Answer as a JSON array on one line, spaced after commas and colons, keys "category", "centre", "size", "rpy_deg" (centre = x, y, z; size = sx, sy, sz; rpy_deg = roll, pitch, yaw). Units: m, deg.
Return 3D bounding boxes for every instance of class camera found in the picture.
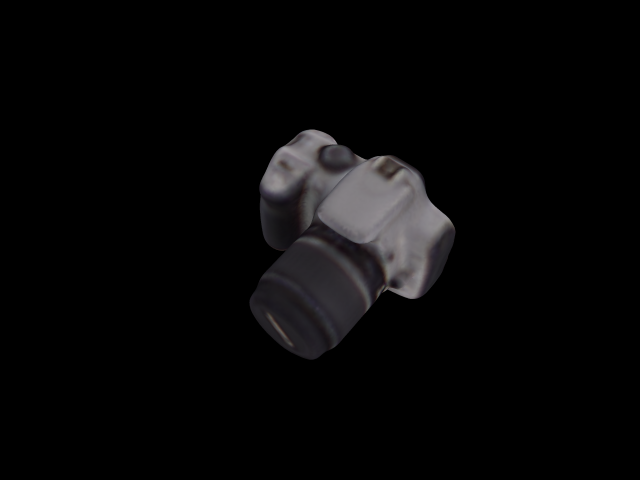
[{"category": "camera", "centre": [0.004, 0.001, 0.400], "size": [0.143, 0.101, 0.137], "rpy_deg": [33, 62, 20]}]
